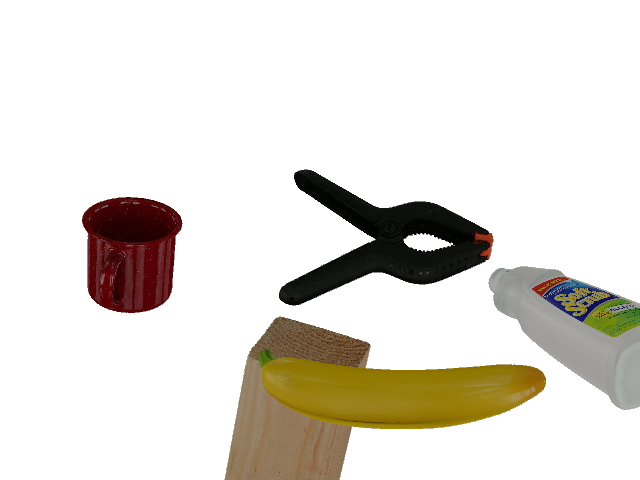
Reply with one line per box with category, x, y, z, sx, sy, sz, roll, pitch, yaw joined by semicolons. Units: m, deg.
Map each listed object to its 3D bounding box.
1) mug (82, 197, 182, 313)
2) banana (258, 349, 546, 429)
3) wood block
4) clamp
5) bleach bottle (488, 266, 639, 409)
mug;-0.182;0.021;1.009;0.093;0.081;0.117;10;29;3
banana;0.042;0.093;0.687;0.198;0.037;0.069;4;32;17
wood block;-0.027;0.185;0.944;0.090;0.206;0.090;16;23;10
clamp;0.061;0.007;1.044;0.210;0.164;0.036;9;-37;7
bleach bottle;0.242;0.078;1.040;0.102;0.068;0.251;-15;22;-23
